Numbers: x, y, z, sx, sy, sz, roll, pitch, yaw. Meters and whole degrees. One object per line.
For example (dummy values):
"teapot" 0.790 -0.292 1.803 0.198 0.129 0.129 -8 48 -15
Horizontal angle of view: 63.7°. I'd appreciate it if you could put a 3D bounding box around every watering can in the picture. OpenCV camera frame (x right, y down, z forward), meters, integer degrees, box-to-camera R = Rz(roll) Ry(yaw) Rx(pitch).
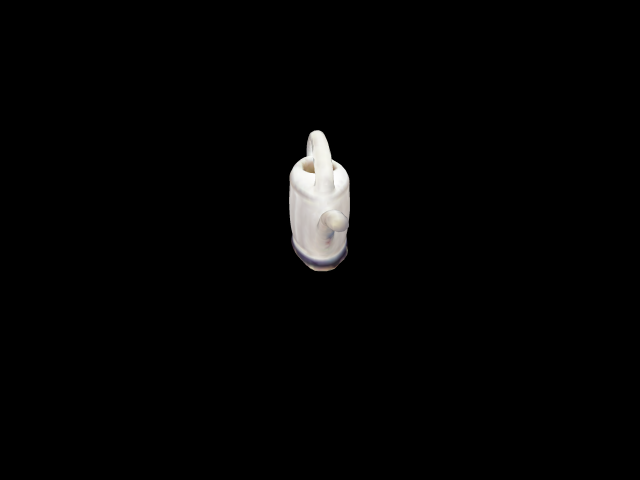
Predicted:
"watering can" 0.003 -0.043 0.850 0.104 0.219 0.355 -3 33 -4
